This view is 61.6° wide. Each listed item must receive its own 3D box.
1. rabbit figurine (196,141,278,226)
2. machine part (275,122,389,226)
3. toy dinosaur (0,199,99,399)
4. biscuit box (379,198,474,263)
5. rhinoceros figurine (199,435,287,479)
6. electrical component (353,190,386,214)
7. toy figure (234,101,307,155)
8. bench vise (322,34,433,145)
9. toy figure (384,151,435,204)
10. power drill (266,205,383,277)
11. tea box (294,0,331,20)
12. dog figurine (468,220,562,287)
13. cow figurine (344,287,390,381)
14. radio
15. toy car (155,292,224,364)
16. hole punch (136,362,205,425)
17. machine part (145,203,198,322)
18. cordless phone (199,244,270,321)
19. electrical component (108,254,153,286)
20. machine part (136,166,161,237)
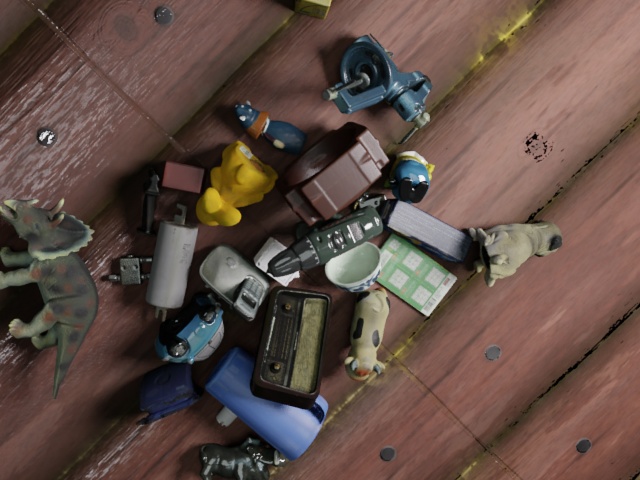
[{"bbox_3d":[-0.177,-0.086,1.055,0.173,0.162,0.121,-40,113,19],"label":"rabbit figurine"},{"bbox_3d":[0.020,-0.128,1.024,0.201,0.202,0.087,-39,110,1],"label":"machine part"},{"bbox_3d":[-0.513,0.103,1.062,0.192,0.131,0.404,-17,106,-2],"label":"toy dinosaur"},{"bbox_3d":[0.218,-0.017,1.111,0.202,0.059,0.063,26,84,-19],"label":"biscuit box"},{"bbox_3d":[-0.168,0.480,1.171,0.190,0.073,0.112,4,88,-4],"label":"rhinoceros figurine"},{"bbox_3d":[0.110,-0.057,1.124,0.078,0.045,0.102,-13,100,-2],"label":"electrical component"},{"bbox_3d":[-0.102,-0.220,1.072,0.154,0.064,0.057,25,112,-9],"label":"toy figure"},{"bbox_3d":[0.102,-0.284,1.024,0.240,0.129,0.223,-32,93,-40],"label":"bench vise"},{"bbox_3d":[0.171,-0.120,1.052,0.082,0.180,0.089,38,115,-12],"label":"toy figure"},{"bbox_3d":[-0.002,-0.003,1.043,0.232,0.207,0.086,-25,94,-4],"label":"power drill"},{"bbox_3d":[0.002,-0.521,1.018,0.068,0.098,0.169,11,99,-6],"label":"tea box"},{"bbox_3d":[0.421,0.012,1.104,0.191,0.172,0.121,-12,110,4],"label":"dog figurine"},{"bbox_3d":[0.099,0.199,1.121,0.085,0.127,0.194,12,95,-4],"label":"cow figurine"},{"bbox_3d":[-0.056,0.206,1.068,0.131,0.230,0.073,12,141,-4],"label":"radio"},{"bbox_3d":[-0.255,0.191,1.109,0.161,0.109,0.102,-45,124,-9],"label":"toy car"},{"bbox_3d":[-0.311,0.309,1.110,0.142,0.116,0.092,-19,92,-2],"label":"hole punch"},{"bbox_3d":[-0.299,0.048,1.086,0.079,0.079,0.243,13,97,-7],"label":"machine part"},{"bbox_3d":[-0.176,0.092,1.051,0.146,0.184,0.089,43,97,-10],"label":"cordless phone"},{"bbox_3d":[-0.390,0.061,1.108,0.094,0.021,0.063,-4,98,-4],"label":"electrical component"},{"bbox_3d":[-0.340,-0.072,1.072,0.039,0.084,0.138,2,111,-29],"label":"machine part"}]
